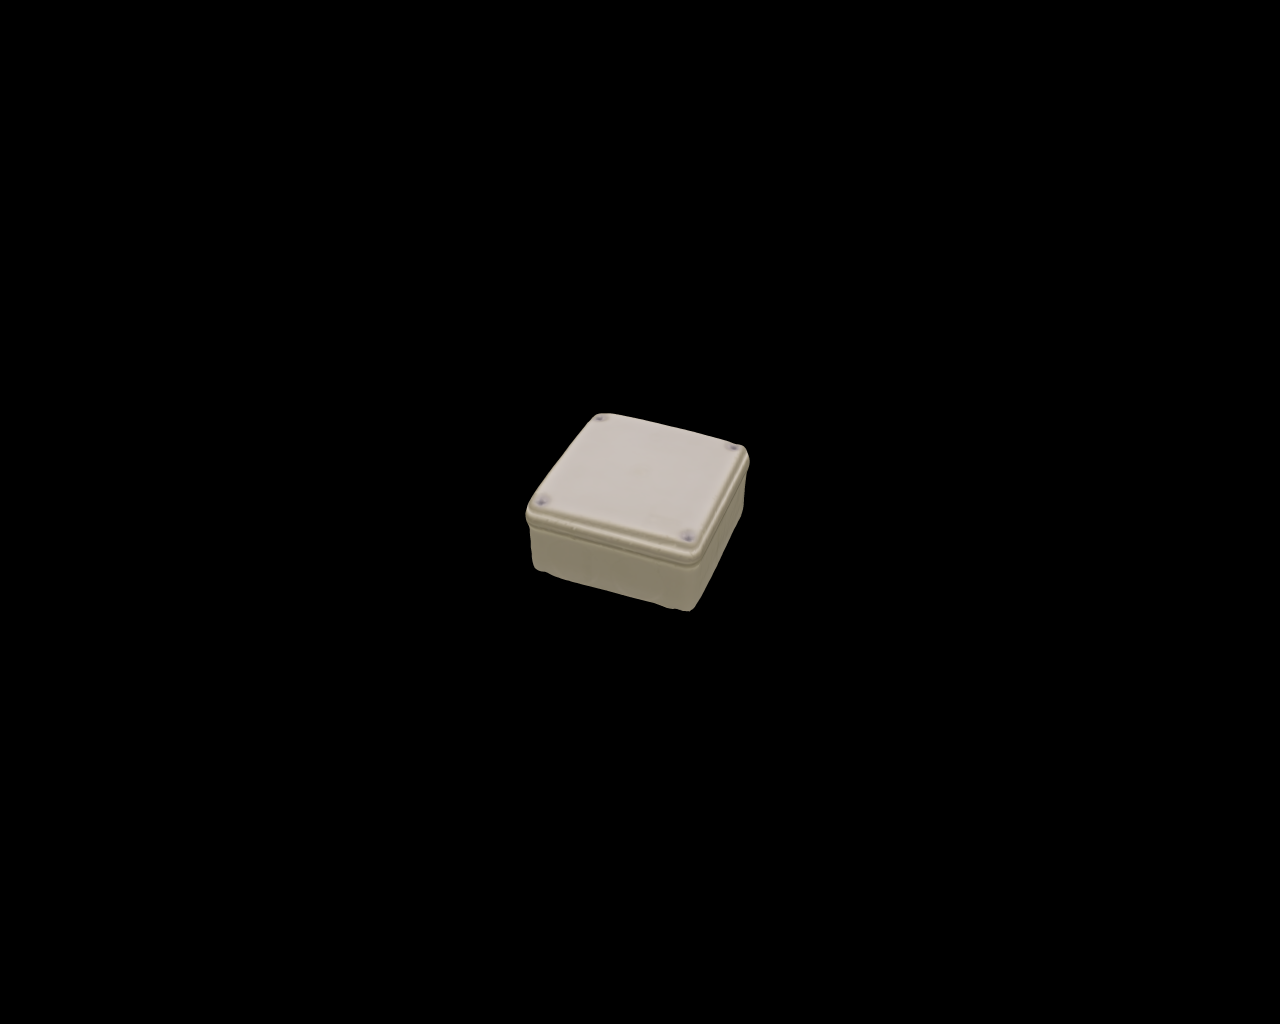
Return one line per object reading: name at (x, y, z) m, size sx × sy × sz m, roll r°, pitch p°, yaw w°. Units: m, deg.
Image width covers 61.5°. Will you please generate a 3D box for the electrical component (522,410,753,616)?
electrical component at (0.001, -0.003, 0.650) m, size 0.109 × 0.056 × 0.109 m, roll 14°, pitch 42°, yaw 16°
